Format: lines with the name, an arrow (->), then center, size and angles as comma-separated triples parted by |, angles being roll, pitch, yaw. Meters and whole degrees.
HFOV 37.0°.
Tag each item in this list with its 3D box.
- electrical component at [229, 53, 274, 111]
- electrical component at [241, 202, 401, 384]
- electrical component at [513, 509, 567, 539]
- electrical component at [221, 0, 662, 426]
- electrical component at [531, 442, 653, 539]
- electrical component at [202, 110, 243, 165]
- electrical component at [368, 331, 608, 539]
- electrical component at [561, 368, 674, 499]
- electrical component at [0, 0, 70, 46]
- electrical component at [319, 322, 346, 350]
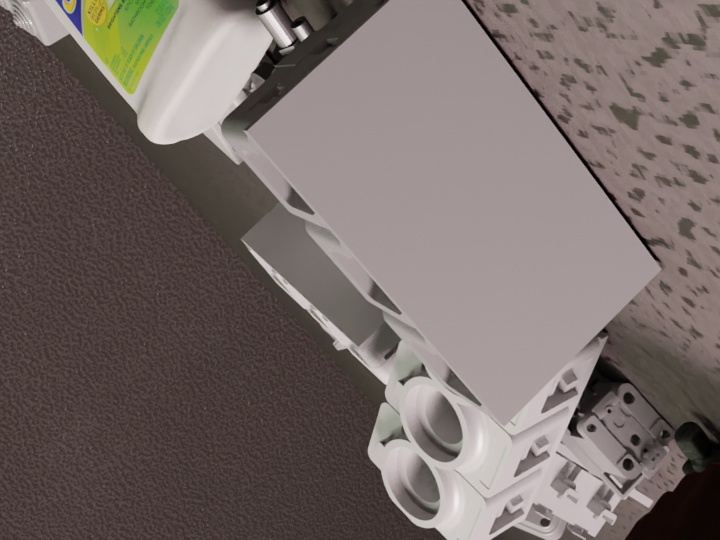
electrical component -> -0.069, -0.116, 0.701 | 0.063, 0.042, 0.081 | 50, 172, -13
electrical component -> 0.000, 0.000, 0.752 | 0.150, 0.089, 0.061 | 40, 170, 42
electrical component -> 0.125, 0.169, 0.897 | 0.113, 0.078, 0.057 | 19, 165, 23
electrical component -> 0.030, -0.028, 0.417 | 0.150, 0.089, 0.062 | 49, 173, -19
electrical component -> 0.125, 0.125, 0.710 | 0.121, 0.063, 0.079 | 33, -179, -34
electrical component -> -0.115, -0.140, 0.810 | 0.100, 0.048, 0.099 | 42, 172, 29
electrical component -> 0.063, 0.075, 0.603 | 0.089, 0.062, 0.150 | 42, 135, 32
electrical component -> 0.143, 0.090, 0.618 | 0.081, 0.042, 0.064 | 46, 170, -4
electrical component -> -0.231, -0.226, 0.817 | 0.100, 0.100, 0.048 | 43, 159, 29
electrical component -> -0.002, 0.034, 1.009 | 0.051, 0.080, 0.080 | 51, 173, 5
